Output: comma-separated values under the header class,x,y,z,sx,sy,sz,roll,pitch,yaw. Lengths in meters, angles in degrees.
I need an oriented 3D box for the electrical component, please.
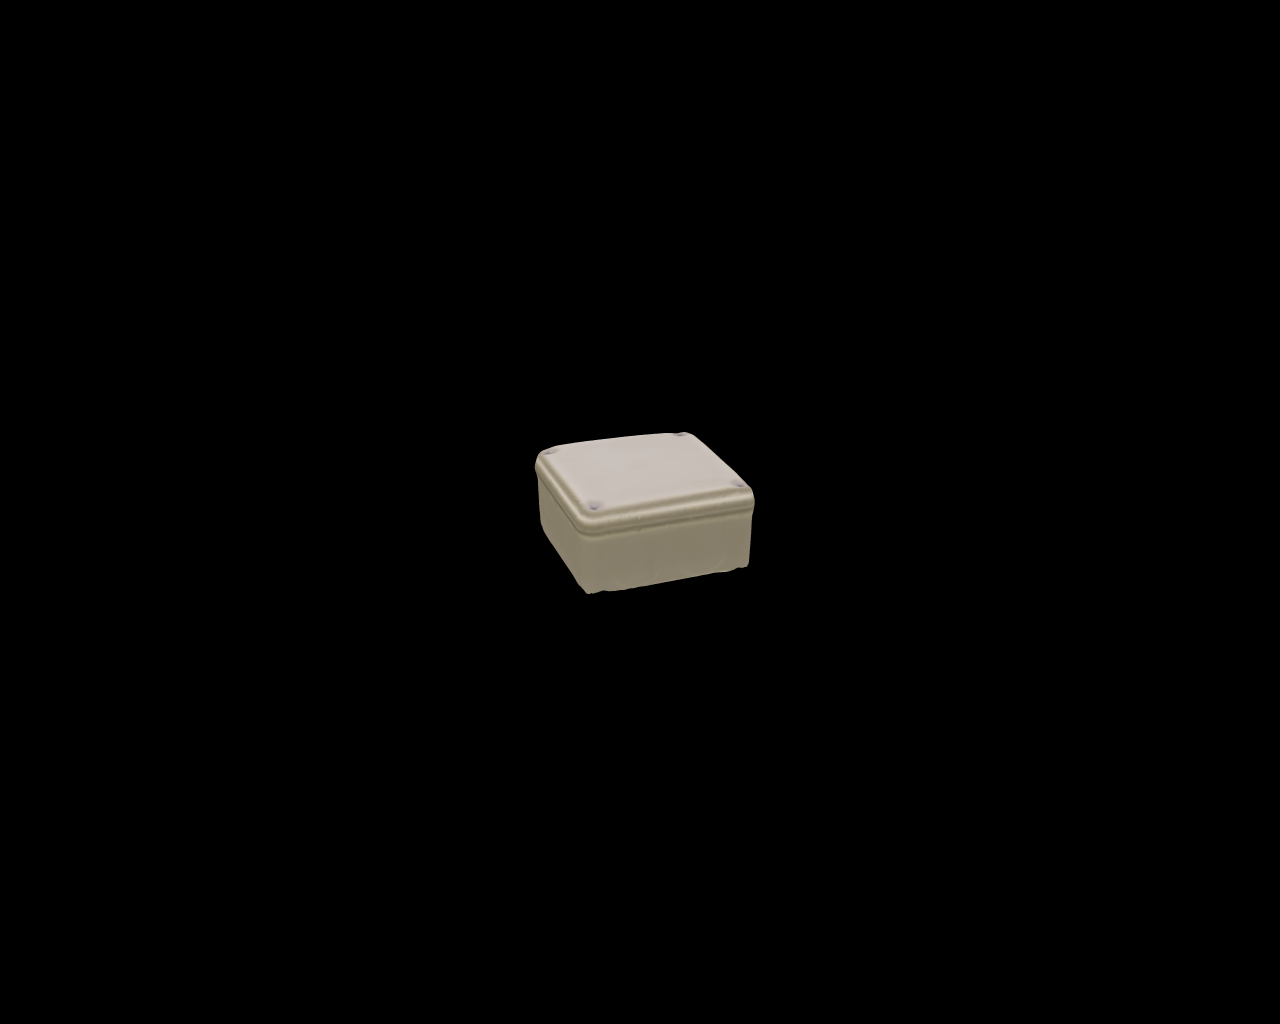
class,x,y,z,sx,sy,sz,roll,pitch,yaw
electrical component,0.001,-0.003,0.650,0.109,0.056,0.109,-8,26,-18
